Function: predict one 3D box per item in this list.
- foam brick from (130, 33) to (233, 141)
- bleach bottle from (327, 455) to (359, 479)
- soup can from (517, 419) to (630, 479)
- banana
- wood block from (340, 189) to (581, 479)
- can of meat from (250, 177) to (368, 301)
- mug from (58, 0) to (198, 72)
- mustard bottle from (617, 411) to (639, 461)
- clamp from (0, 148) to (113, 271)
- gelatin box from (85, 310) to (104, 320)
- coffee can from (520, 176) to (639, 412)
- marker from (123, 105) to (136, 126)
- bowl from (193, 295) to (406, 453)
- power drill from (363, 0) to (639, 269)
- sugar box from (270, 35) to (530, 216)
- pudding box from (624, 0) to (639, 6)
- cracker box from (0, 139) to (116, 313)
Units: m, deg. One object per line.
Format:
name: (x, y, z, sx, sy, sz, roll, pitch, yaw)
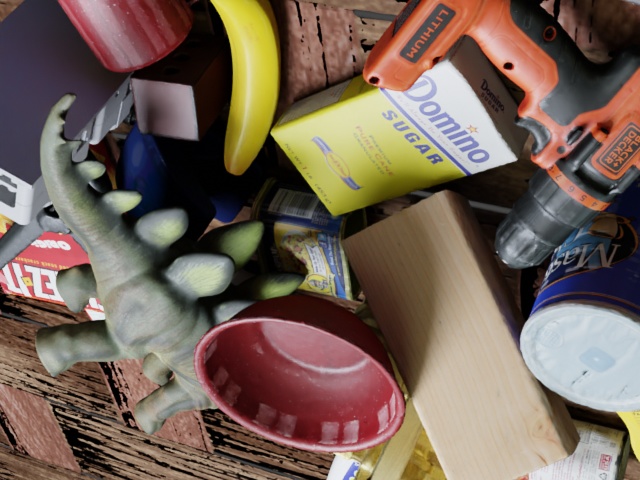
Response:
foam brick: (-0.105, -0.120, 0.824, 0.053, 0.078, 0.051, 9, 130, 13)
bleach bottle: (0.058, 0.227, 1.110, 0.102, 0.068, 0.251, 20, 138, 10)
soup can: (0.222, 0.195, 0.965, 0.102, 0.068, 0.068, 11, 137, 22)
banana: (-0.059, -0.133, 0.799, 0.037, 0.069, 0.198, 48, 160, 36)
wood block: (0.107, 0.076, 0.798, 0.091, 0.090, 0.206, -27, 80, 15)
can of meat: (-0.006, 0.001, 0.913, 0.084, 0.057, 0.102, 11, 138, 20)
mug: (-0.134, -0.184, 0.784, 0.117, 0.093, 0.081, -26, 128, 6)
mustard bottle: (0.273, 0.115, 0.854, 0.096, 0.058, 0.191, -11, 126, 39)
clamp: (-0.218, -0.019, 0.938, 0.164, 0.036, 0.210, 15, 135, -3)
gelatin box: (-0.211, 0.079, 1.148, 0.073, 0.030, 0.089, -1, 131, 31)
coffee can: (0.208, 0.033, 0.742, 0.103, 0.140, 0.103, 18, 139, 16)
marker: (-0.210, -0.129, 0.934, 0.121, 0.020, 0.020, 23, 141, 10)
bowl: (-0.010, 0.091, 0.796, 0.162, 0.055, 0.162, 12, 139, 10)
power drill: (0.124, -0.086, 0.690, 0.187, 0.057, 0.185, 32, 117, -12)
sugar box: (0.057, -0.081, 0.794, 0.177, 0.048, 0.093, -15, 122, 43)
pudding box: (0.179, -0.186, 0.608, 0.113, 0.039, 0.090, 22, 140, 11)
cracker box: (-0.268, -0.027, 1.037, 0.164, 0.072, 0.213, 10, 137, 23)
